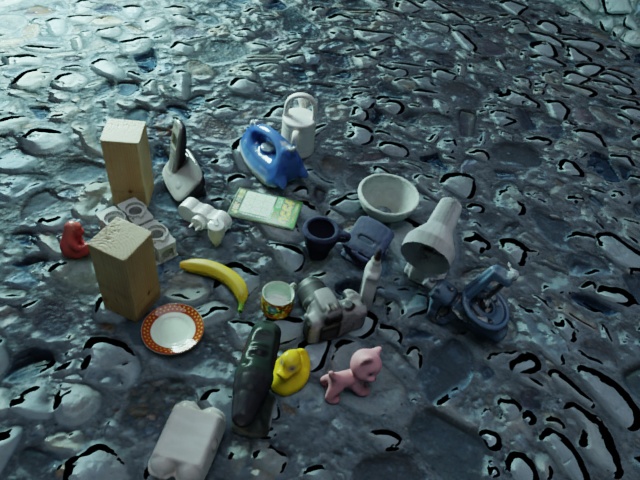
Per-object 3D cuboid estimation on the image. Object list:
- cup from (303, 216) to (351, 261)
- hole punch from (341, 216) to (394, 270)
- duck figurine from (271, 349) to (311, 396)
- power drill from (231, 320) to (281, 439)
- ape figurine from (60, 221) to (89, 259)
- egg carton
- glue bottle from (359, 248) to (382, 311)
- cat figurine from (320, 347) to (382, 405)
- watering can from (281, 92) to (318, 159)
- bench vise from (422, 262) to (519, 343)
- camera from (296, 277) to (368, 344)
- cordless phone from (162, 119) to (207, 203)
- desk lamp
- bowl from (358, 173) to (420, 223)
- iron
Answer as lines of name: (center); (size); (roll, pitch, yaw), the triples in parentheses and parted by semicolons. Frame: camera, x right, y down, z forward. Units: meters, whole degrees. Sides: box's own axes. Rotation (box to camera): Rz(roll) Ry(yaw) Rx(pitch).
cup: (0.013, 0.005, 1.397); (0.117, 0.095, 0.091); (9, 46, -1)
hole punch: (0.118, 0.010, 1.412); (0.108, 0.091, 0.101); (30, 50, 19)
duck figurine: (-0.057, 0.253, 1.157); (0.077, 0.086, 0.105); (27, 49, 16)
power drill: (-0.118, 0.273, 1.043); (0.075, 0.208, 0.229); (9, 46, 0)
ape figurine: (-0.561, -0.006, 1.314); (0.076, 0.092, 0.077); (-13, 50, -20)
egg carton: (-0.236, 0.366, 1.031); (0.107, 0.069, 0.150); (14, 46, 4)
glue bottle: (0.117, 0.081, 1.288); (0.037, 0.173, 0.078); (11, 46, 2)
cat figurine: (0.070, 0.262, 1.146); (0.128, 0.118, 0.067); (-11, 49, -19)
watering can: (-0.060, -0.343, 1.645); (0.101, 0.194, 0.172); (-7, 48, -15)
bench vise: (0.331, 0.125, 1.248); (0.207, 0.220, 0.121); (11, 46, 1)
camera: (0.016, 0.138, 1.267); (0.143, 0.101, 0.136); (-15, 51, -22)
cordless phone: (-0.351, -0.202, 1.470); (0.094, 0.185, 0.147); (-20, 53, -25)
desk lamp: (0.265, 0.014, 1.347); (0.117, 0.213, 0.203); (24, 48, 14)
bowl: (0.179, -0.100, 1.537); (0.167, 0.075, 0.167); (5, 46, -5)
iron: (-0.145, -0.259, 1.588); (0.119, 0.141, 0.257); (-30, 58, -31)
